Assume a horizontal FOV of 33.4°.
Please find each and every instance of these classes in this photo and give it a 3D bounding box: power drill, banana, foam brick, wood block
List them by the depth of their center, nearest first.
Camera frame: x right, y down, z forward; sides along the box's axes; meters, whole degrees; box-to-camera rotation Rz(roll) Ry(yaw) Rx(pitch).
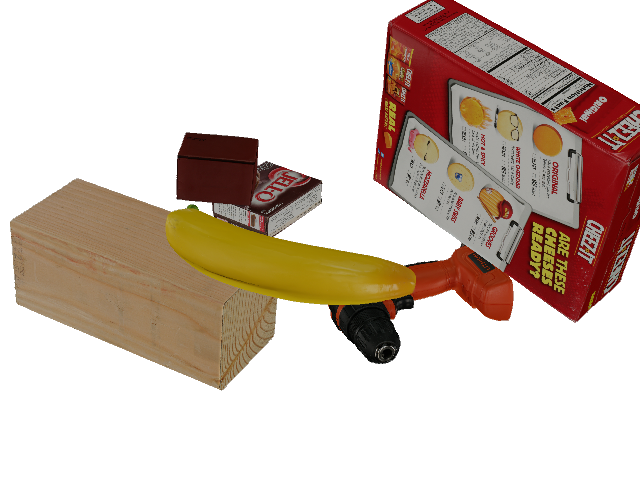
[{"bbox_3d":[-0.036,0.008,0.696,0.198,0.037,0.069,19,37,32],"label":"banana"},{"bbox_3d":[-0.146,0.032,0.888,0.206,0.090,0.090,19,35,21],"label":"wood block"},{"bbox_3d":[-0.103,-0.072,1.075,0.078,0.051,0.053,5,32,1],"label":"foam brick"},{"bbox_3d":[0.102,0.061,1.117,0.187,0.057,0.184,-6,28,-15],"label":"power drill"}]

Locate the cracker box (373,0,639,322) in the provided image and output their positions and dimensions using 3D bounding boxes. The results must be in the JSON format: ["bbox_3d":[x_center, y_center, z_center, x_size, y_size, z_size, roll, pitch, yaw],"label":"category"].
[{"bbox_3d":[0.142,-0.065,0.806,0.214,0.164,0.072,37,55,28],"label":"cracker box"}]

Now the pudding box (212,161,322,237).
[{"bbox_3d":[-0.065,-0.051,1.317,0.090,0.039,0.113,20,40,31],"label":"pudding box"}]
